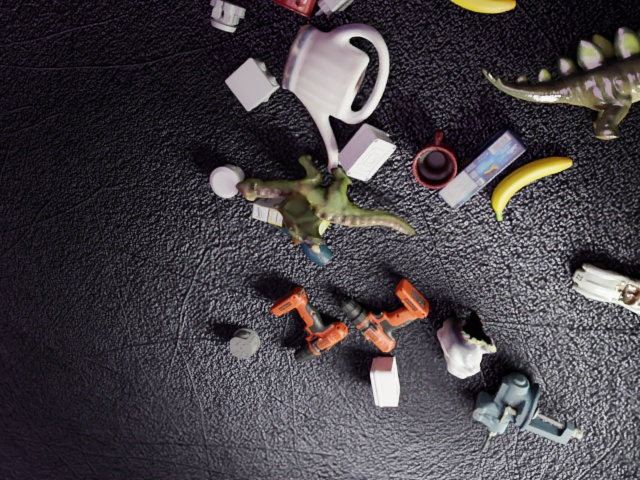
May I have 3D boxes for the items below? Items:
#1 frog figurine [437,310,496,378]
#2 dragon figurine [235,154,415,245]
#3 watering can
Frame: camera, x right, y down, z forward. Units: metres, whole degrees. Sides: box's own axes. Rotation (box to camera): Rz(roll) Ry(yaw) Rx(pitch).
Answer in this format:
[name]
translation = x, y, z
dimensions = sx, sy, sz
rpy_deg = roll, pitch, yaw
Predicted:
[frog figurine]
translation = 0.337, 0.268, 1.257
dimensions = 0.140, 0.123, 0.156
rpy_deg = 52, 133, 30
[dragon figurine]
translation = 0.003, -0.058, 1.148
dimensions = 0.412, 0.248, 0.119
rpy_deg = 26, 131, 10
[watering can]
translation = 0.013, -0.322, 1.136
dimensions = 0.225, 0.106, 0.340
rpy_deg = 30, 127, 5
